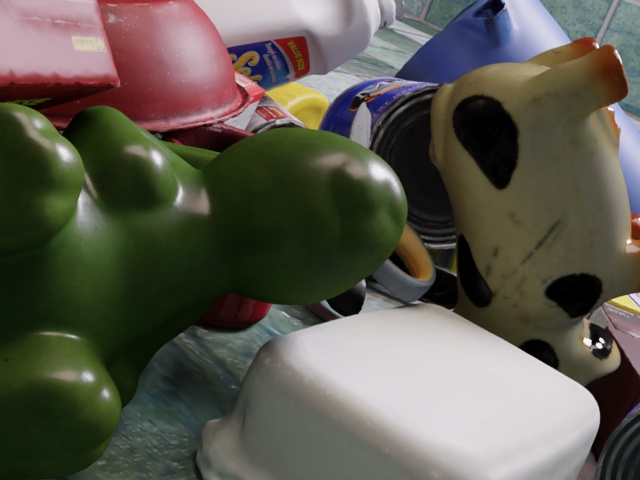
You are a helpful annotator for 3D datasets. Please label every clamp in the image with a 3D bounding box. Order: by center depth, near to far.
[{"bbox_3d":[-0.004,0.001,0.651,0.172,0.039,0.120,28,11,26],"label":"clamp"}]

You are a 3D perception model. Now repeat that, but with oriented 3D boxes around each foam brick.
[{"bbox_3d":[0.173,0.090,0.569,0.053,0.051,0.078,20,17,-6],"label":"foam brick"}]

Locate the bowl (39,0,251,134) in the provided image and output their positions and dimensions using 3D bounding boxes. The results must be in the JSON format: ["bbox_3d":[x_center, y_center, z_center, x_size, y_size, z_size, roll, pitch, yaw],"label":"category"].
[{"bbox_3d":[-0.114,-0.102,0.546,0.162,0.055,0.162,5,22,-2],"label":"bowl"}]

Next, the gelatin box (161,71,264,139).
[{"bbox_3d":[-0.074,-0.059,0.658,0.030,0.089,0.073,31,17,4],"label":"gelatin box"}]

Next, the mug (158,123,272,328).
[{"bbox_3d":[-0.057,-0.008,0.533,0.093,0.081,0.117,29,18,23],"label":"mug"}]

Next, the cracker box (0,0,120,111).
[{"bbox_3d":[-0.202,-0.056,0.345,0.214,0.072,0.164,-12,4,23],"label":"cracker box"}]

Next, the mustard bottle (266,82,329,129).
[{"bbox_3d":[-0.094,-0.135,0.924,0.192,0.058,0.096,28,31,23],"label":"mustard bottle"}]

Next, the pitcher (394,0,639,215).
[{"bbox_3d":[0.178,-0.076,0.849,0.243,0.145,0.149,51,34,3],"label":"pitcher"}]

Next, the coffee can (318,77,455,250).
[{"bbox_3d":[0.060,-0.056,0.714,0.102,0.103,0.140,17,6,-14],"label":"coffee can"}]

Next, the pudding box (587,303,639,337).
[{"bbox_3d":[0.224,0.087,0.660,0.113,0.039,0.090,19,18,-7],"label":"pudding box"}]

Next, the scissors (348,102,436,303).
[{"bbox_3d":[0.031,-0.024,0.540,0.096,0.016,0.201,44,23,3],"label":"scissors"}]

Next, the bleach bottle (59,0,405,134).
[{"bbox_3d":[-0.059,-0.135,0.709,0.250,0.103,0.068,-19,64,-17],"label":"bleach bottle"}]

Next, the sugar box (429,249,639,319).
[{"bbox_3d":[0.164,0.034,0.740,0.176,0.048,0.093,18,17,-7],"label":"sugar box"}]

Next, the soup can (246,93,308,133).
[{"bbox_3d":[-0.052,-0.073,0.770,0.068,0.068,0.102,10,21,-35],"label":"soup can"}]

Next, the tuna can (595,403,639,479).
[{"bbox_3d":[0.162,0.104,0.451,0.086,0.086,0.033,28,17,20],"label":"tuna can"}]
